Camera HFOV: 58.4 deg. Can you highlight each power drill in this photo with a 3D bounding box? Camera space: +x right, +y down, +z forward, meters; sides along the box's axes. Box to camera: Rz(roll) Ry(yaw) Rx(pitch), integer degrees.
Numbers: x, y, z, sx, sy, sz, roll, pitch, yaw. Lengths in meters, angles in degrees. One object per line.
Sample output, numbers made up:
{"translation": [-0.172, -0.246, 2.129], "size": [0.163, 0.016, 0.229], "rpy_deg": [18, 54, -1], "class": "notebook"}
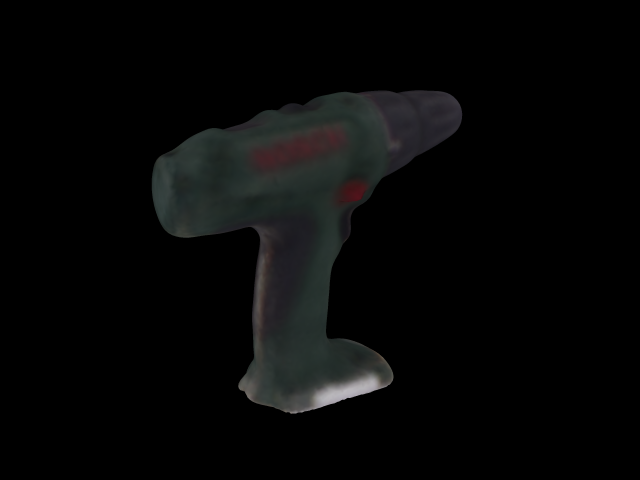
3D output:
{"translation": [0.004, 0.001, 0.400], "size": [0.230, 0.208, 0.075], "rpy_deg": [-7, 15, -30], "class": "power drill"}
